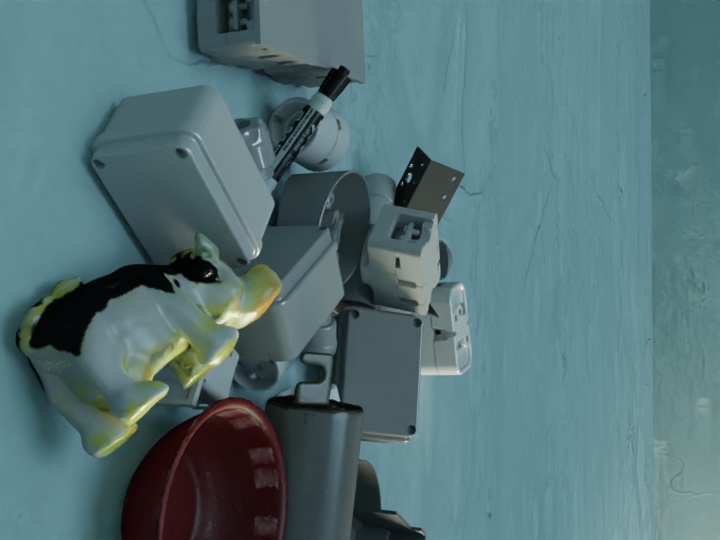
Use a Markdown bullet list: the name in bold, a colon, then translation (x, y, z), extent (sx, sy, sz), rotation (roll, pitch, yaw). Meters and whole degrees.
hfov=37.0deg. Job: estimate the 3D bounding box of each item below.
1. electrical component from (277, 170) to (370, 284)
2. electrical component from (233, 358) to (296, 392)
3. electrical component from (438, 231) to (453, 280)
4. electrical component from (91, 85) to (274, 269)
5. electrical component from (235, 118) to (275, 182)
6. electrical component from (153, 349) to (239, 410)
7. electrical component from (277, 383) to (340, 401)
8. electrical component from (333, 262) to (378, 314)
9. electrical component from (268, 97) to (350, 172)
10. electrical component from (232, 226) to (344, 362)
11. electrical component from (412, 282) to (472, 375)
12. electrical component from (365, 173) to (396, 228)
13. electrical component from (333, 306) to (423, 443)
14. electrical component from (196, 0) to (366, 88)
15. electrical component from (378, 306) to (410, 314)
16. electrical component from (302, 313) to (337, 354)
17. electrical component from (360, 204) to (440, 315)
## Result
- **electrical component**: translation (-0.032, -0.034, 0.891), extent (0.099, 0.064, 0.099), rotation (3, 90, -79)
- **electrical component**: translation (-0.067, 0.055, 0.837), extent (0.081, 0.043, 0.043), rotation (-52, 134, -56)
- **electrical component**: translation (0.066, -0.028, 1.147), extent (0.077, 0.044, 0.079), rotation (-2, 90, -66)
- **electrical component**: translation (-0.113, -0.055, 0.699), extent (0.057, 0.078, 0.113), rotation (-74, 151, -41)
- **electrical component**: translation (-0.084, -0.080, 0.810), extent (0.043, 0.043, 0.062), rotation (-58, 140, -52)
- **electrical component**: translation (-0.114, 0.060, 0.729), extent (0.063, 0.042, 0.081), rotation (58, 38, -51)
- **electrical component**: translation (-0.040, 0.121, 0.879), extent (0.055, 0.055, 0.047), rotation (-23, 105, -65)
- **electrical component**: translation (0.000, 0.000, 0.994), extent (0.043, 0.043, 0.081), rotation (50, 44, -54)
- **electrical component**: translation (-0.044, -0.114, 0.894), extent (0.047, 0.055, 0.055), rotation (17, 72, -61)
- **electrical component**: translation (-0.067, 0.014, 0.798), extent (0.113, 0.078, 0.057), rotation (-53, 137, -56)
- **electrical component**: translation (0.081, 0.063, 1.153), extent (0.054, 0.059, 0.095), rotation (-28, 113, -64)
- **electrical component**: translation (0.015, -0.060, 1.040), extent (0.044, 0.044, 0.065), rotation (57, 34, -50)
- **electrical component**: translation (0.010, 0.093, 0.946), extent (0.057, 0.078, 0.113), rotation (148, -52, -66)
- **electrical component**: translation (-0.062, -0.211, 0.853), extent (0.186, 0.060, 0.105), rotation (-1, 89, -66)
- **electrical component**: translation (0.022, 0.051, 1.028), extent (0.055, 0.055, 0.047), rotation (49, 41, -55)
- **electrical component**: translation (-0.037, 0.044, 0.908), extent (0.035, 0.035, 0.061), rotation (-41, 135, -61)
- **electrical component**: translation (0.035, -0.009, 0.938), extent (0.089, 0.056, 0.050), rotation (81, 25, -51)
